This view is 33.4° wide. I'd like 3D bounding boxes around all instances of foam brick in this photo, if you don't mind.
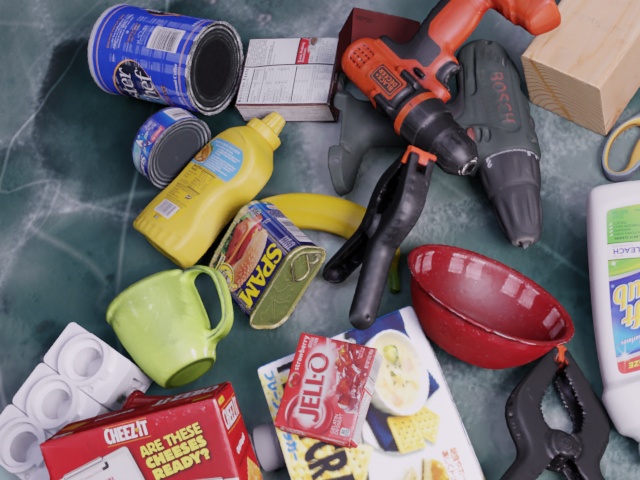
[{"bbox_3d":[0.062,-0.205,1.130,0.078,0.051,0.053,10,65,-12],"label":"foam brick"}]

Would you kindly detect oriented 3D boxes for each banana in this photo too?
[{"bbox_3d":[0.005,-0.013,1.083,0.198,0.037,0.069,22,74,25],"label":"banana"}]

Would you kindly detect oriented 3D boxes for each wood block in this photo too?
[{"bbox_3d":[0.297,-0.221,1.061,0.090,0.090,0.206,31,78,28],"label":"wood block"}]

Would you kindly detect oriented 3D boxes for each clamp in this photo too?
[{"bbox_3d":[0.053,-0.009,1.000,0.171,0.039,0.120,-64,28,5],"label":"clamp"},{"bbox_3d":[0.211,0.187,0.905,0.164,0.036,0.210,20,52,-4],"label":"clamp"}]

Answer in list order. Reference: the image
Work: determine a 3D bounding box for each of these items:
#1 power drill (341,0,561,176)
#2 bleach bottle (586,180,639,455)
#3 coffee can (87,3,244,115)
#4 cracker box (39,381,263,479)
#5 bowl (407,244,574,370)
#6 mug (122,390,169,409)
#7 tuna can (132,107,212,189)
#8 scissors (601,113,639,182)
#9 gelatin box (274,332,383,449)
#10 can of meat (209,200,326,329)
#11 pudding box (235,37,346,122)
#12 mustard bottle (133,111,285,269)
[{"bbox_3d":[0.135,-0.172,1.013,0.187,0.057,0.184,-42,63,3],"label":"power drill"},{"bbox_3d":[0.294,0.072,0.941,0.103,0.068,0.251,-5,67,12],"label":"bleach bottle"},{"bbox_3d":[-0.171,-0.201,1.181,0.140,0.102,0.102,16,71,28],"label":"coffee can"},{"bbox_3d":[-0.127,0.248,0.928,0.164,0.072,0.214,-16,95,9],"label":"cracker box"},{"bbox_3d":[0.143,0.068,0.960,0.162,0.161,0.055,36,116,28],"label":"bowl"},{"bbox_3d":[-0.136,0.200,1.004,0.081,0.093,0.117,-1,93,11],"label":"mug"},{"bbox_3d":[-0.160,-0.099,1.146,0.034,0.086,0.086,37,80,31],"label":"tuna can"},{"bbox_3d":[0.352,-0.131,1.044,0.096,0.016,0.201,34,79,26],"label":"scissors"},{"bbox_3d":[0.007,0.132,0.939,0.073,0.030,0.089,10,69,21],"label":"gelatin box"},{"bbox_3d":[-0.055,0.023,1.058,0.084,0.057,0.102,44,113,31],"label":"can of meat"},{"bbox_3d":[-0.030,-0.176,1.170,0.114,0.039,0.090,2,67,20],"label":"pudding box"},{"bbox_3d":[-0.106,-0.062,1.125,0.191,0.058,0.096,-48,39,-9],"label":"mustard bottle"}]
